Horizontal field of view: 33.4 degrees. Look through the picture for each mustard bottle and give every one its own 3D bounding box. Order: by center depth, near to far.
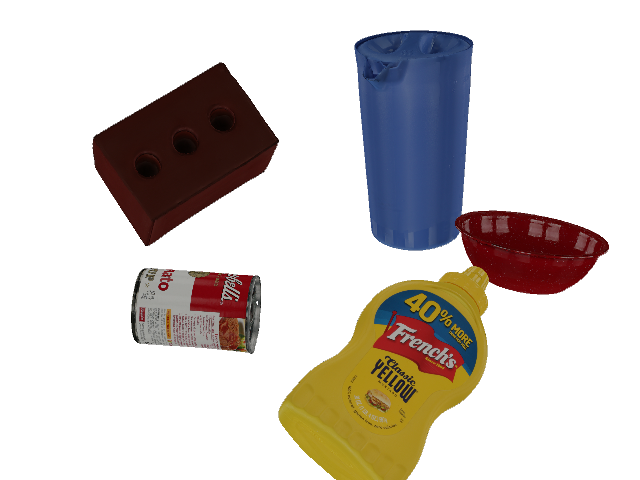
[{"bbox_3d":[0.063,0.085,0.755,0.191,0.096,0.058,-46,-9,-31],"label":"mustard bottle"}]

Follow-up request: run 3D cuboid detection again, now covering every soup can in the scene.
[{"bbox_3d":[-0.106,0.060,0.925,0.102,0.068,0.068,4,0,5],"label":"soup can"}]

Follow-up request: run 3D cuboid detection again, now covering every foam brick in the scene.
[{"bbox_3d":[-0.070,-0.043,0.543,0.078,0.053,0.051,-34,-4,-15],"label":"foam brick"}]

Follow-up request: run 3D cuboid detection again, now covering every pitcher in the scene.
[{"bbox_3d":[0.117,-0.120,1.249,0.149,0.243,0.145,-5,25,-5],"label":"pitcher"}]

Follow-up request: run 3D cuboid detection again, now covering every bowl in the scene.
[{"bbox_3d":[0.219,0.016,1.130,0.162,0.055,0.162,6,17,-2],"label":"bowl"}]
